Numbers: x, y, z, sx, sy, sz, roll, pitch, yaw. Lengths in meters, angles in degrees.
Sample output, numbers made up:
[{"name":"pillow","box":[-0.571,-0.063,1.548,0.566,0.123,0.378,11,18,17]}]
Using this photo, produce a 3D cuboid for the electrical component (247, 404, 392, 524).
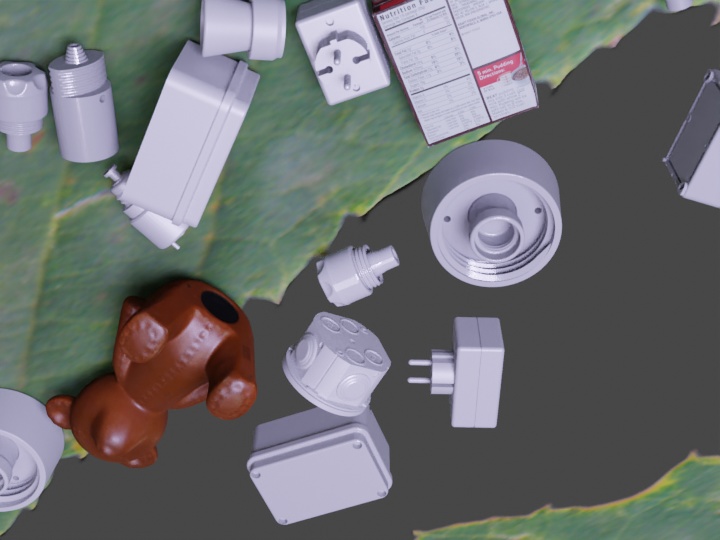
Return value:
[{"name":"electrical component","box":[-0.035,0.169,0.950,0.113,0.057,0.078,-18,120,11]}]

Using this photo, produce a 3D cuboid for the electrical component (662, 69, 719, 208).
[{"name":"electrical component","box":[0.272,-0.097,0.777,0.061,0.061,0.096,15,121,-8]}]

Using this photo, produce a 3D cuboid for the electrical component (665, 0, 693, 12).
[{"name":"electrical component","box":[0.209,-0.205,0.722,0.043,0.043,0.062,-17,121,11]}]

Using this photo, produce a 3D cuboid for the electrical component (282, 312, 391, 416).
[{"name":"electrical component","box":[-0.019,0.077,0.880,0.080,0.080,0.051,27,114,-15]}]

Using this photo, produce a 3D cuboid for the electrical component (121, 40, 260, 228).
[{"name":"electrical component","box":[-0.121,-0.097,0.773,0.057,0.078,0.113,23,119,-10]}]

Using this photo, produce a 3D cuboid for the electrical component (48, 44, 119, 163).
[{"name":"electrical component","box":[-0.201,-0.123,0.777,0.043,0.043,0.081,0,122,1]}]

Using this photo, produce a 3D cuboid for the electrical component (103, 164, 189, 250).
[{"name":"electrical component","box":[-0.163,-0.051,0.824,0.040,0.040,0.078,-38,114,21]}]

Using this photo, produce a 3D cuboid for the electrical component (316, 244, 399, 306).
[{"name":"electrical component","box":[0.000,0.000,0.852,0.062,0.043,0.043,-23,119,13]}]

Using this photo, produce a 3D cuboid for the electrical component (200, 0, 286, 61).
[{"name":"electrical component","box":[-0.081,-0.168,0.743,0.055,0.045,0.045,1,123,-12]}]

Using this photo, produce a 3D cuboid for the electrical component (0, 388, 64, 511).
[{"name":"electrical component","box":[-0.322,0.165,0.948,0.108,0.060,0.108,0,122,0]}]

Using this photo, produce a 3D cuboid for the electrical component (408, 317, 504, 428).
[{"name":"electrical component","box":[0.078,0.085,0.902,0.076,0.047,0.083,1,122,0]}]

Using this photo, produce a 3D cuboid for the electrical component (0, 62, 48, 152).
[{"name":"electrical component","box":[-0.249,-0.117,0.782,0.043,0.043,0.062,7,123,-4]}]

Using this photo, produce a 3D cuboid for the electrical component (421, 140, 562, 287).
[{"name":"electrical component","box":[0.102,-0.037,0.817,0.108,0.060,0.108,0,122,0]}]

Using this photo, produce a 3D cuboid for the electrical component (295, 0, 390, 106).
[{"name":"electrical component","box":[-0.011,-0.148,0.740,0.047,0.076,0.065,-17,120,11]}]
